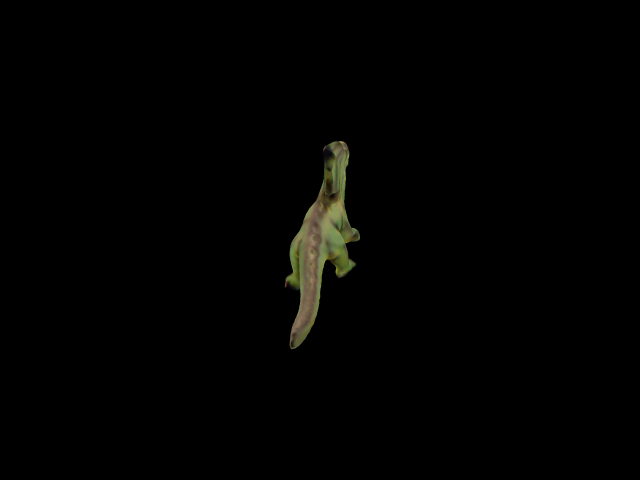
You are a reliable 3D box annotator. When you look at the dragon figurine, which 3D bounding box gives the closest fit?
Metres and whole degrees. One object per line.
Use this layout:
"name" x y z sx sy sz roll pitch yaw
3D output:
"dragon figurine" 0.003 -0.043 0.850 0.122 0.237 0.419 4 31 6
